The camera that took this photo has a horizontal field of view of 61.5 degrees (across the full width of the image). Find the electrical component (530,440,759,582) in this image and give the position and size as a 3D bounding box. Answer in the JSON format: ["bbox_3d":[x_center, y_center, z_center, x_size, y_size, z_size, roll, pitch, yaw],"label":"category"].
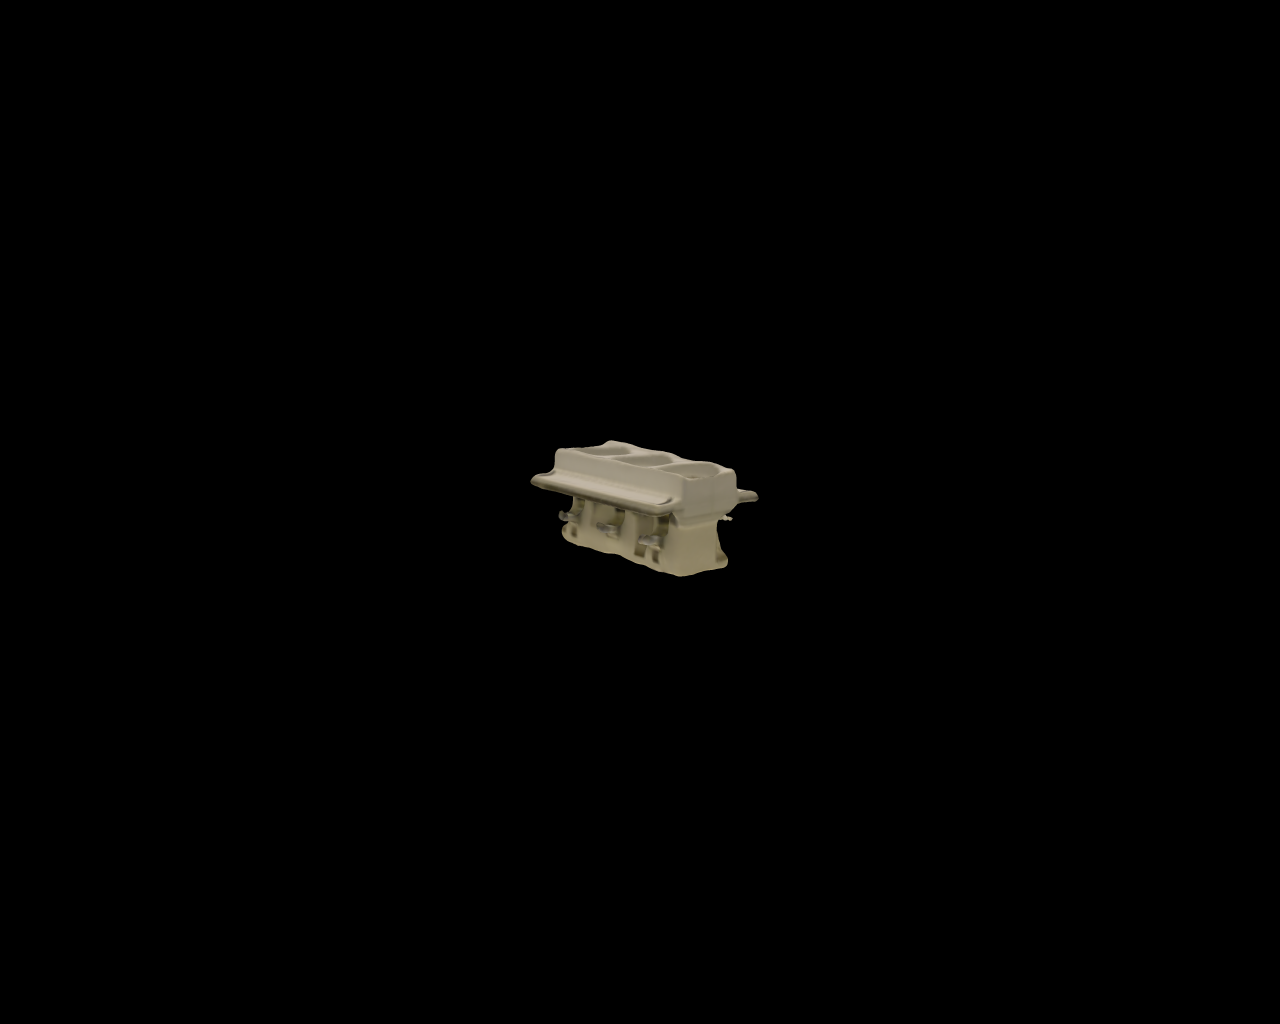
[{"bbox_3d":[0.001,-0.003,0.650,0.079,0.063,0.121,-11,17,-38],"label":"electrical component"}]
